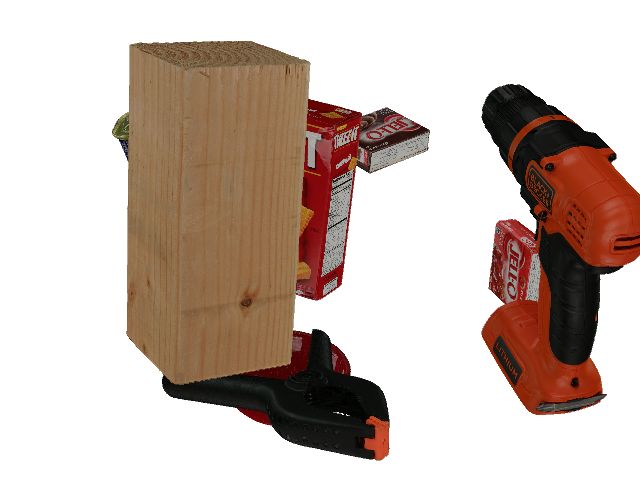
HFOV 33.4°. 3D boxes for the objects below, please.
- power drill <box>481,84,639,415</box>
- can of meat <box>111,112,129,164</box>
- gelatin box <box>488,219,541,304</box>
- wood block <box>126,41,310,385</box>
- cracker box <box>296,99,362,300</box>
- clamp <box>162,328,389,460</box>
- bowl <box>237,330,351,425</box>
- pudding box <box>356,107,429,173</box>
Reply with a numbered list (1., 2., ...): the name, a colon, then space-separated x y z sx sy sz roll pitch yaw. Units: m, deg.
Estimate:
1. power drill: 0.149 0.007 0.713 0.057 0.188 0.184 -9 35 -11
2. can of meat: -0.126 -0.080 0.975 0.102 0.084 0.057 -12 30 10
3. gelatin box: 0.218 0.031 1.172 0.030 0.089 0.073 -10 30 -20
4. wood block: -0.071 -0.022 0.705 0.090 0.206 0.090 -7 22 -30
5. cracker box: -0.050 -0.055 1.212 0.164 0.214 0.072 18 26 24
6. clamp: -0.007 0.122 0.868 0.164 0.036 0.210 -16 22 -39
7. bowl: -0.047 0.165 1.231 0.162 0.055 0.162 2 26 -1
8. pudding box: 0.081 -0.140 1.478 0.113 0.039 0.090 -25 40 -31
